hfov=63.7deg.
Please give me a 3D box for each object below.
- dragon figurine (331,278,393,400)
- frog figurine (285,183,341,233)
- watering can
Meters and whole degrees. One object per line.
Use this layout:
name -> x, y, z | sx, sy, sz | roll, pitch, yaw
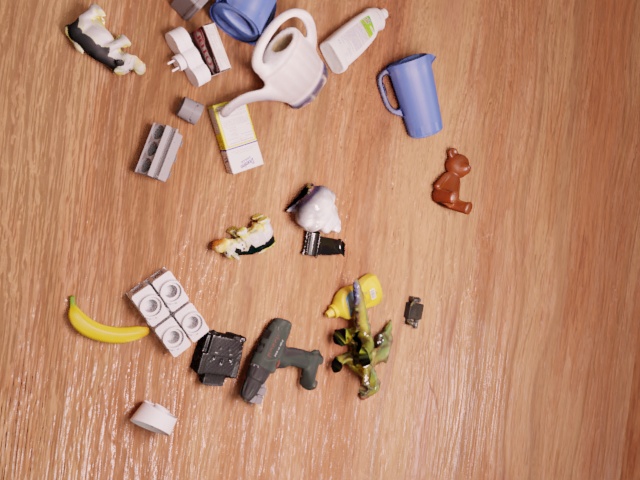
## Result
dragon figurine -> 0.149, 0.302, 1.548 | 0.244, 0.122, 0.407 | -7, 105, -58
frog figurine -> 0.004, -0.071, 1.418 | 0.158, 0.121, 0.140 | 43, 52, -16
watering can -> -0.102, -0.412, 1.310 | 0.221, 0.105, 0.349 | 38, 82, -49
